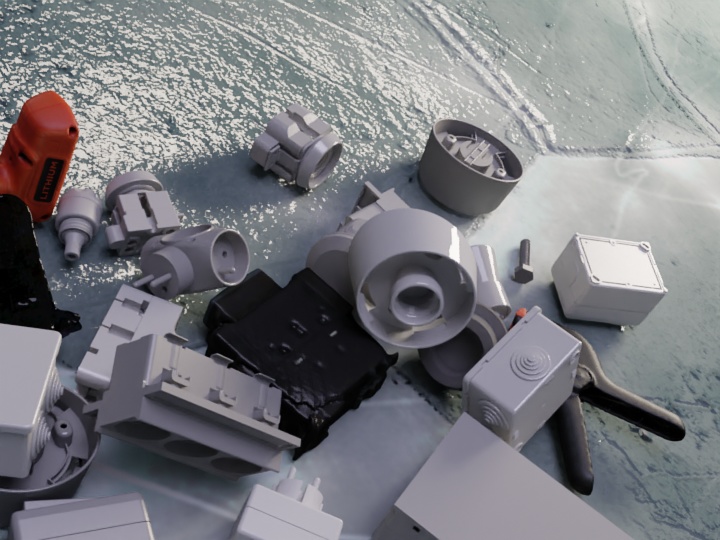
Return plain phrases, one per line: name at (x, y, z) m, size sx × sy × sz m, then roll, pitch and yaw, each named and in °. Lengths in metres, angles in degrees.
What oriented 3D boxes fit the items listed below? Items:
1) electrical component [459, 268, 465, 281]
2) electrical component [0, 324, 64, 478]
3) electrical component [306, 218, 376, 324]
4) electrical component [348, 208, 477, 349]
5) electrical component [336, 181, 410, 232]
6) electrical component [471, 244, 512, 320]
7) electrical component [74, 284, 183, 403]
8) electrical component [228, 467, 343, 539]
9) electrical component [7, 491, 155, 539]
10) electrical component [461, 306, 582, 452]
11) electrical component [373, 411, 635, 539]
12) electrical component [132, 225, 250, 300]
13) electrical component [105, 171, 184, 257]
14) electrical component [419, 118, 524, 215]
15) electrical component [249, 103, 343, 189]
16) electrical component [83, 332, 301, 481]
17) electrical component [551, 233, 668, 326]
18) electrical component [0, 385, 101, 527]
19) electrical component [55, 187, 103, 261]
electrical component at (0.066, 0.013, 0.923) m, size 0.055 × 0.048 × 0.066 m, roll -1°, pitch 91°, yaw -33°
electrical component at (-0.236, 0.077, 0.658) m, size 0.100 × 0.048 × 0.099 m, roll 8°, pitch 35°, yaw -8°
electrical component at (0.000, 0.000, 0.887) m, size 0.080 × 0.080 × 0.051 m, roll 37°, pitch 41°, yaw 10°
electrical component at (0.040, 0.008, 0.819) m, size 0.099 × 0.099 × 0.064 m, roll 16°, pitch 31°, yaw -11°
electrical component at (0.018, -0.033, 0.950) m, size 0.064 × 0.042 × 0.081 m, roll -29°, pitch 66°, yaw -38°
electrical component at (0.108, 0.016, 0.949) m, size 0.044 × 0.044 × 0.065 m, roll -1°, pitch 56°, yaw -26°
electrical component at (-0.163, 0.064, 0.774) m, size 0.056 × 0.050 × 0.089 m, roll 22°, pitch 45°, yaw -5°
electrical component at (-0.048, 0.169, 0.735) m, size 0.066 × 0.047 × 0.076 m, roll 24°, pitch 45°, yaw -3°
electrical component at (-0.179, 0.176, 0.658) m, size 0.096 × 0.061 × 0.061 m, roll -4°, pitch 53°, yaw -28°
electrical component at (0.126, 0.090, 0.836) m, size 0.048 × 0.099 × 0.100 m, roll 37°, pitch 65°, yaw 26°
electrical component at (0.114, 0.205, 0.768) m, size 0.186 × 0.060 × 0.105 m, roll 37°, pitch 46°, yaw 9°
electrical component at (-0.138, -0.002, 0.816) m, size 0.079 × 0.077 × 0.044 m, roll -31°, pitch 112°, yaw -50°
electrical component at (-0.178, -0.046, 0.870) m, size 0.066 × 0.048 × 0.055 m, roll -8°, pitch 62°, yaw -30°
electrical component at (0.107, -0.103, 1.037) m, size 0.099 × 0.064 × 0.099 m, roll 13°, pitch 46°, yaw -14°
electrical component at (-0.053, -0.110, 0.976) m, size 0.057 × 0.058 × 0.078 m, roll 36°, pitch 45°, yaw 13°
electrical component at (-0.109, 0.092, 0.715) m, size 0.121 × 0.079 × 0.063 m, roll 31°, pitch 52°, yaw -41°
electrical component at (0.233, 0.012, 0.994) m, size 0.096 × 0.061 × 0.061 m, roll 7°, pitch 48°, yaw -19°
electrical component at (-0.221, 0.114, 0.693) m, size 0.099 × 0.064 × 0.099 m, roll 13°, pitch 47°, yaw -14°
electrical component at (-0.223, -0.034, 0.845) m, size 0.035 × 0.035 × 0.061 m, roll 11°, pitch 49°, yaw -16°
